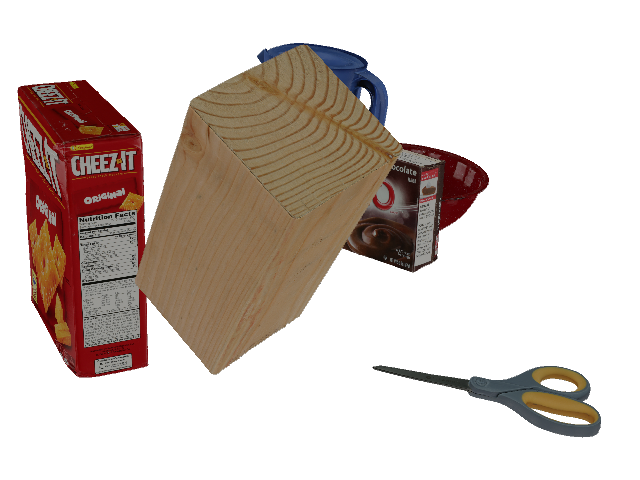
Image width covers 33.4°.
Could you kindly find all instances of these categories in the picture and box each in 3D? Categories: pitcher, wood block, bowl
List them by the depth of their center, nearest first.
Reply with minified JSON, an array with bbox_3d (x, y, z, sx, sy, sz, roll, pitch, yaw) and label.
[{"bbox_3d":[-0.041,-0.012,0.667,0.090,0.091,0.206,-33,-15,-32],"label":"wood block"},{"bbox_3d":[0.089,-0.049,1.094,0.162,0.055,0.162,4,23,-2],"label":"bowl"},{"bbox_3d":[-0.011,-0.126,1.384,0.144,0.243,0.149,0,23,-18],"label":"pitcher"}]

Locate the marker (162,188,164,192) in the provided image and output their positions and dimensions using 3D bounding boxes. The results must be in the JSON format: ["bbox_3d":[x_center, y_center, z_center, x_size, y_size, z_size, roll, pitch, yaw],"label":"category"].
[{"bbox_3d":[-0.155,-0.009,1.117,0.020,0.121,0.020,4,41,-3],"label":"marker"}]

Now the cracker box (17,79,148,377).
[{"bbox_3d":[-0.208,-0.013,0.923,0.072,0.214,0.164,-10,27,-25],"label":"cracker box"}]

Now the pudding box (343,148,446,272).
[{"bbox_3d":[0.047,-0.034,0.882,0.114,0.090,0.039,18,26,37],"label":"pudding box"}]

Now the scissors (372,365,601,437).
[{"bbox_3d":[0.157,0.125,0.964,0.202,0.016,0.096,18,31,20],"label":"scissors"}]
